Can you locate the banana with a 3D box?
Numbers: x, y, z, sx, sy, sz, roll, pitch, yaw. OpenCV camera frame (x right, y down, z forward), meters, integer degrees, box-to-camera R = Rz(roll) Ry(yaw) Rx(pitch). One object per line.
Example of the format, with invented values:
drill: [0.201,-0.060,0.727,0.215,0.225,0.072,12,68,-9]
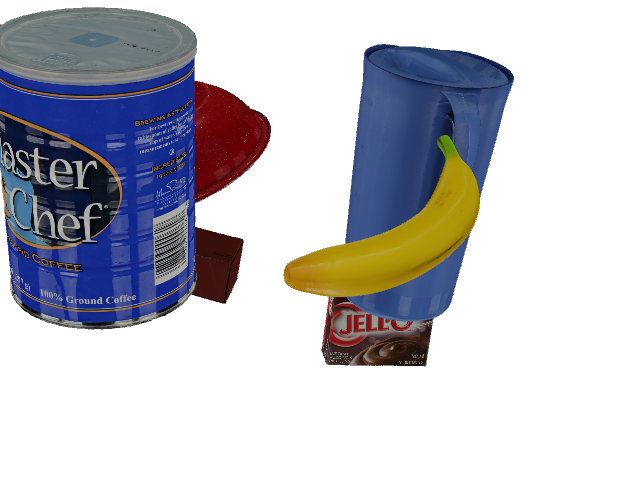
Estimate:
banana: [0.058,-0.005,0.750,0.070,0.037,0.197,33,48,21]

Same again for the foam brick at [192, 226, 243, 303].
foam brick: [-0.125,0.022,1.098,0.078,0.051,0.053,15,33,4]

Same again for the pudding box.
pudding box: [0.062,0.087,1.139,0.113,0.090,0.039,1,27,-10]

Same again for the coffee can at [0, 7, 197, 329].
coffee can: [-0.116,-0.040,0.559,0.103,0.140,0.103,2,28,-1]

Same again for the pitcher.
pitcher: [0.090,-0.047,0.973,0.145,0.243,0.149,22,27,27]

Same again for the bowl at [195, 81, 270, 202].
bowl: [-0.127,-0.089,0.914,0.162,0.055,0.162,-17,33,11]
